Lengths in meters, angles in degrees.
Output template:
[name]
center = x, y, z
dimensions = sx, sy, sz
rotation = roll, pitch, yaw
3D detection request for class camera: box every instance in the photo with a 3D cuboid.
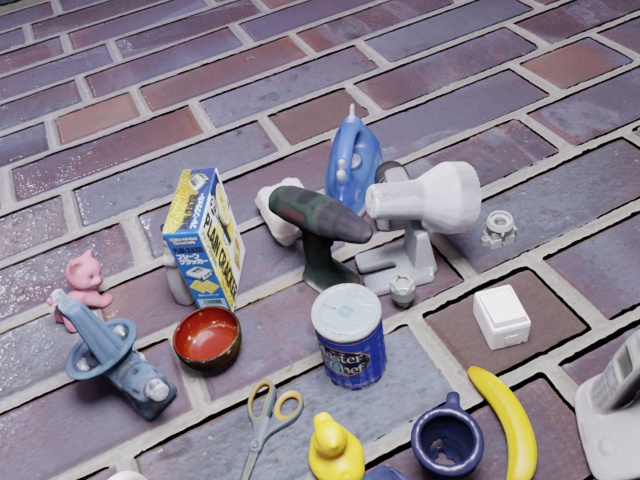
[camera]
center = 0.165, -0.104, 1.119
dimensions = 0.143, 0.101, 0.136
rotation = -11, 46, 0

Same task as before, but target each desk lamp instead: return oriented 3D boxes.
[desk lamp]
center = 0.159, -0.023, 0.963
dimensions = 0.203, 0.214, 0.117
rotation = -16, 46, -4

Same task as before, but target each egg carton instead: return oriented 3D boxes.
[egg carton]
center = -0.062, -0.059, 1.141
dimensions = 0.107, 0.069, 0.150
rotation = -23, 47, -11

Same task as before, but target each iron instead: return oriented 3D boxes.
[iron]
center = 0.058, -0.152, 1.157
dimensions = 0.118, 0.142, 0.258
rotation = 1, 47, 12

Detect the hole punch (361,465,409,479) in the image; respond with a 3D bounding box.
[hole punch]
center = 0.085, 0.340, 0.715
dimensions = 0.101, 0.091, 0.108
rotation = -39, 52, -25

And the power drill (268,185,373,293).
[power drill]
center = 0.009, 0.003, 0.970
dimensions = 0.228, 0.209, 0.076
rotation = 32, 60, 34

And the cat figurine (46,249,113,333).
[cat figurine]
center = -0.441, 0.084, 1.043
dimensions = 0.067, 0.118, 0.128
rotation = 21, 54, 28

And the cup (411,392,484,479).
[cup]
center = 0.170, 0.271, 0.762
dimensions = 0.091, 0.095, 0.118
rotation = 6, 48, 16

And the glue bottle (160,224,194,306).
[glue bottle]
center = -0.250, 0.036, 1.013
dimensions = 0.037, 0.173, 0.078
rotation = 4, 48, 15

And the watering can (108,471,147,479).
[watering can]
center = -0.217, 0.348, 0.693
dimensions = 0.172, 0.194, 0.101
rotation = -3, 46, 9

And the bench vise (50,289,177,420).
[bench vise]
center = -0.309, 0.162, 0.871
dimensions = 0.207, 0.220, 0.121
rotation = 8, 49, 19

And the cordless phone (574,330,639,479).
[cordless phone]
center = 0.388, 0.210, 0.716
dimensions = 0.094, 0.185, 0.147
rotation = -4, 46, 8

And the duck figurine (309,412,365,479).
[duck figurine]
center = 0.019, 0.286, 0.784
dimensions = 0.077, 0.086, 0.104
rotation = -21, 46, -9
